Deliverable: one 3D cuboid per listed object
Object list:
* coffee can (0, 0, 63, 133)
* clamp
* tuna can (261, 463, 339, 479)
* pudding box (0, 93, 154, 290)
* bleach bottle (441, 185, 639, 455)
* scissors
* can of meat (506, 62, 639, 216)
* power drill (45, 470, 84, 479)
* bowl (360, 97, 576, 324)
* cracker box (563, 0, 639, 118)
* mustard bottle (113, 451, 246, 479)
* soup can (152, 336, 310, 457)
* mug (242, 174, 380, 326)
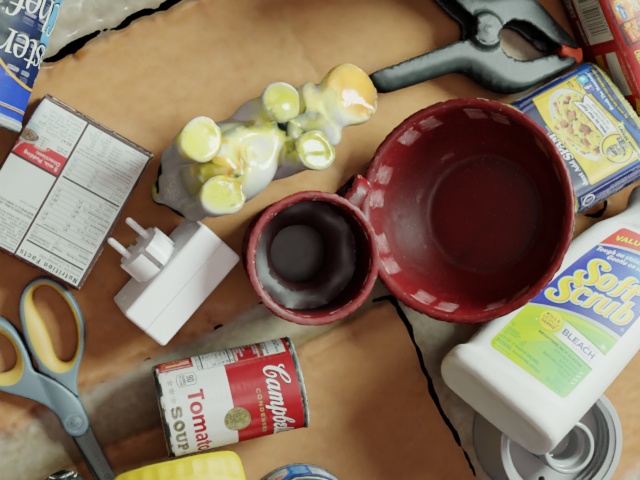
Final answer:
[{"bbox_3d":[-0.226,-0.153,0.705,0.102,0.103,0.140,19,89,-12],"label":"coffee can"},{"bbox_3d":[0.115,-0.165,0.806,0.171,0.039,0.120,2,91,-17],"label":"clamp"},{"bbox_3d":[-0.013,0.214,0.800,0.086,0.034,0.086,-1,93,-11],"label":"tuna can"},{"bbox_3d":[-0.182,-0.034,0.753,0.090,0.039,0.113,30,89,-12],"label":"pudding box"},{"bbox_3d":[0.206,0.036,0.796,0.103,0.068,0.250,39,70,14],"label":"bleach bottle"},{"bbox_3d":[-0.197,0.128,0.769,0.096,0.016,0.202,-10,95,-9],"label":"scissors"},{"bbox_3d":[0.192,-0.074,0.806,0.084,0.057,0.102,-29,78,-11],"label":"can of meat"},{"bbox_3d":[-0.236,0.264,0.746,0.187,0.057,0.184,-9,95,-11],"label":"power drill"},{"bbox_3d":[0.112,-0.020,0.781,0.162,0.055,0.162,-1,88,27],"label":"bowl"},{"bbox_3d":[0.313,-0.170,0.829,0.213,0.072,0.164,-27,99,-10],"label":"cracker box"},{"bbox_3d":[-0.083,0.249,0.735,0.096,0.058,0.191,-10,69,-14],"label":"mustard bottle"},{"bbox_3d":[-0.065,0.113,0.768,0.102,0.068,0.068,-11,95,-10],"label":"soup can"},{"bbox_3d":[-0.005,0.001,0.767,0.093,0.081,0.117,35,86,-11],"label":"mug"}]
